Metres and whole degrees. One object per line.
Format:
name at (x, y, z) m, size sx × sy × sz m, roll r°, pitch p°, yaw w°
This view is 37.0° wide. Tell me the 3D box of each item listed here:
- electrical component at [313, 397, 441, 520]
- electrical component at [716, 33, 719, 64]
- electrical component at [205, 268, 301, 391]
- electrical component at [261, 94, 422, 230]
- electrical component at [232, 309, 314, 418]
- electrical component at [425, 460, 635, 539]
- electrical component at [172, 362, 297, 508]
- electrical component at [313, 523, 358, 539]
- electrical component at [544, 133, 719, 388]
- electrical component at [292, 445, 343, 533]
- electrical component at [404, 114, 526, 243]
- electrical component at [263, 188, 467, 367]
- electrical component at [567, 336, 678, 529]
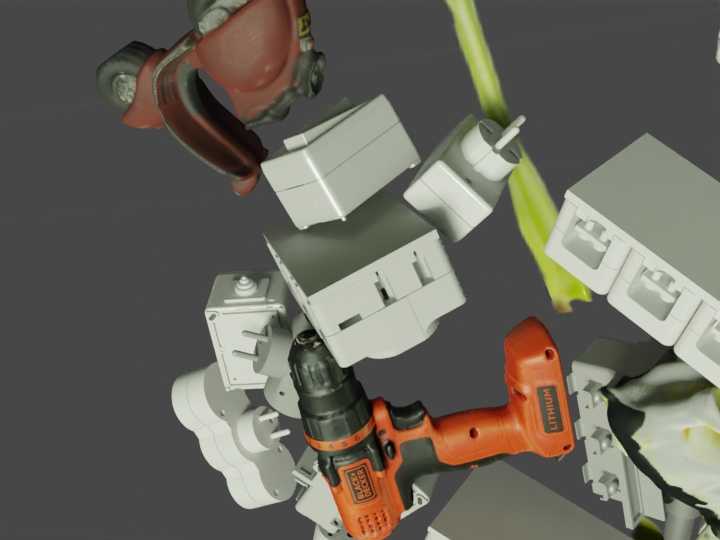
electrical component at (0.013, 0.150, 0.872) m, size 0.096 × 0.061 × 0.062 m, roll 45°, pitch 125°, yaw -8°
electrical component at (0.242, -0.132, 0.627) m, size 0.061 × 0.035 × 0.035 m, roll 10°, pitch 122°, yaw 14°
electrical component at (-0.080, 0.039, 0.840) m, size 0.062 × 0.061 × 0.096 m, roll -4°, pitch 124°, yaw 8°
electrical component at (-0.010, -0.080, 0.728) m, size 0.062 × 0.096 × 0.061 m, roll -8°, pitch 117°, yaw 57°
electrical component at (-0.053, 0.062, 0.787) m, size 0.079 × 0.043 × 0.077 m, roll 16°, pitch 119°, yaw -21°
electrical component at (0.147, 0.235, 0.819) m, size 0.186 × 0.105 × 0.060 m, roll 29°, pitch 126°, yaw 18°
electrical component at (-0.093, 0.137, 0.912) m, size 0.074 × 0.052 × 0.138 m, roll -20°, pitch 110°, yaw 30°
electrical component at (-0.021, 0.246, 0.953) m, size 0.045 × 0.045 × 0.055 m, roll 18°, pitch 124°, yaw 11°
electrical component at (0.200, -0.003, 0.655) m, size 0.150 × 0.089 × 0.061 m, roll 40°, pitch 143°, yaw 22°
electrical component at (-0.021, 0.187, 0.920) m, size 0.081 × 0.042 × 0.063 m, roll 33°, pitch 130°, yaw 1°
electrical component at (0.079, -0.072, 0.698) m, size 0.047 × 0.083 × 0.076 m, roll 43°, pitch 125°, yaw -6°
electrical component at (0.000, 0.000, 0.720) m, size 0.089 × 0.150 × 0.061 m, roll -28°, pitch 112°, yaw -6°
electrical component at (0.194, 0.111, 0.773) m, size 0.063 × 0.079 × 0.121 m, roll 11°, pitch 125°, yaw 42°
